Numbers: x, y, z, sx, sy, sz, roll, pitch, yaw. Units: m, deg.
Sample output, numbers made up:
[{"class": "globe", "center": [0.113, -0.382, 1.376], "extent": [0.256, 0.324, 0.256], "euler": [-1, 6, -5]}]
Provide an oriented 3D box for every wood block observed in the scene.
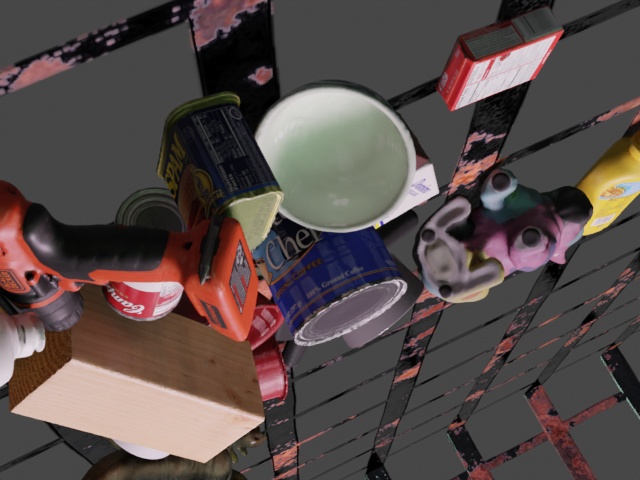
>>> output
[{"class": "wood block", "center": [-0.159, 0.116, 0.933], "extent": [0.205, 0.090, 0.091], "euler": [25, 127, -39]}]

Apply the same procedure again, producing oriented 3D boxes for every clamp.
[{"class": "clamp", "center": [0.042, 0.013, 1.080], "extent": [0.120, 0.039, 0.171], "euler": [-42, 180, 14]}, {"class": "clamp", "center": [-0.013, 0.098, 1.268], "extent": [0.165, 0.036, 0.209], "euler": [-37, 158, 16]}]

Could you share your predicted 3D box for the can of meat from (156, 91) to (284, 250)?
[{"class": "can of meat", "center": [-0.072, -0.041, 0.764], "extent": [0.057, 0.084, 0.102], "euler": [-19, 159, -23]}]

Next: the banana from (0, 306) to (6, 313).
[{"class": "banana", "center": [-0.285, 0.059, 0.811], "extent": [0.070, 0.037, 0.197], "euler": [-14, 164, 19]}]

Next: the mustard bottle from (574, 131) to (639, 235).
[{"class": "mustard bottle", "center": [0.365, -0.076, 1.309], "extent": [0.096, 0.058, 0.192], "euler": [-13, 157, -23]}]

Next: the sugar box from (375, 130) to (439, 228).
[{"class": "sugar box", "center": [0.022, -0.029, 0.984], "extent": [0.176, 0.048, 0.093], "euler": [-32, 163, 1]}]

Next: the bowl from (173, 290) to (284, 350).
[{"class": "bowl", "center": [-0.117, 0.086, 1.072], "extent": [0.162, 0.055, 0.162], "euler": [-25, 161, -10]}]

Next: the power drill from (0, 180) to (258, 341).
[{"class": "power drill", "center": [-0.141, 0.026, 0.747], "extent": [0.188, 0.057, 0.184], "euler": [5, 155, 8]}]

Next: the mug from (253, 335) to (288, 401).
[{"class": "mug", "center": [-0.097, 0.148, 1.232], "extent": [0.081, 0.093, 0.117], "euler": [-15, -166, -21]}]

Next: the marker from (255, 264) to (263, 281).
[{"class": "marker", "center": [-0.072, 0.032, 1.050], "extent": [0.020, 0.020, 0.120], "euler": [-39, 158, 30]}]

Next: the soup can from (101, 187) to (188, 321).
[{"class": "soup can", "center": [-0.134, 0.012, 0.842], "extent": [0.068, 0.068, 0.102], "euler": [-18, 158, -26]}]

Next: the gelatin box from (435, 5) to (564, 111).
[{"class": "gelatin box", "center": [0.144, -0.148, 0.869], "extent": [0.089, 0.030, 0.073], "euler": [-22, 161, -17]}]

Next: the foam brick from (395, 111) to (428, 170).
[{"class": "foam brick", "center": [0.044, -0.077, 0.879], "extent": [0.053, 0.051, 0.078], "euler": [-36, 159, 21]}]

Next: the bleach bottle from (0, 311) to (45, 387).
[{"class": "bleach bottle", "center": [-0.303, 0.072, 0.688], "extent": [0.250, 0.102, 0.068], "euler": [-8, 156, -37]}]

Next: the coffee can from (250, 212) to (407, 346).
[{"class": "coffee can", "center": [-0.006, 0.001, 0.876], "extent": [0.102, 0.140, 0.103], "euler": [-25, 161, -10]}]
